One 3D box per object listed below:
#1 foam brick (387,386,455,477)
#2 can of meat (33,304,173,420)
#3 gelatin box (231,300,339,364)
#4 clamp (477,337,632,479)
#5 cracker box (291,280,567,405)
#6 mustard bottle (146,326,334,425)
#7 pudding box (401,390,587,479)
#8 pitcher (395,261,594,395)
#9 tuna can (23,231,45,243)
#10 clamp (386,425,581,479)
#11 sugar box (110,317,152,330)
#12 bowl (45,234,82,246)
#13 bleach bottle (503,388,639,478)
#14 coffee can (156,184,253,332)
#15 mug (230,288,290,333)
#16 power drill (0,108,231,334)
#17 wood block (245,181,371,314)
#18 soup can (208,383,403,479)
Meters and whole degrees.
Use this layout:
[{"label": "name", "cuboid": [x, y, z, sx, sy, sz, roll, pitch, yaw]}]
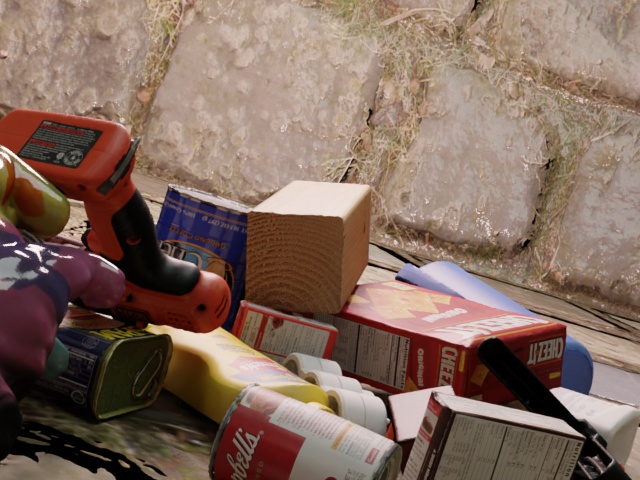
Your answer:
[{"label": "foam brick", "cuboid": [0.082, 0.149, 0.787, 0.053, 0.051, 0.078, -11, 16, 2]}, {"label": "can of meat", "cuboid": [-0.166, 0.084, 0.762, 0.084, 0.057, 0.102, 17, 4, 17]}, {"label": "gelatin box", "cuboid": [-0.037, 0.100, 0.939, 0.089, 0.073, 0.030, 16, 4, -13]}, {"label": "clamp", "cuboid": [0.214, 0.166, 0.909, 0.165, 0.036, 0.209, 50, 5, 35]}, {"label": "cracker box", "cuboid": [0.101, 0.095, 1.022, 0.214, 0.072, 0.163, 13, 12, 42]}, {"label": "mustard bottle", "cuboid": [-0.051, 0.116, 0.802, 0.096, 0.058, 0.192, 15, 6, -44]}, {"label": "pudding box", "cuboid": [0.117, 0.160, 0.733, 0.113, 0.090, 0.039, 15, 6, -23]}, {"label": "pitcher", "cuboid": [0.190, 0.117, 1.236, 0.149, 0.145, 0.243, -4, 19, -32]}, {"label": "tuna can", "cuboid": [-0.270, 0.023, 0.889, 0.085, 0.086, 0.034, 14, 5, -41]}, {"label": "clamp", "cuboid": [0.132, 0.174, 0.926, 0.171, 0.039, 0.120, 20, 4, -15]}, {"label": "sugar box", "cuboid": [-0.186, 0.072, 0.887, 0.175, 0.048, 0.093, 9, 10, -39]}, {"label": "bowl", "cuboid": [-0.255, 0.032, 1.011, 0.162, 0.055, 0.162, 18, 5, -2]}, {"label": "bleach bottle", "cuboid": [0.186, 0.164, 1.085, 0.251, 0.068, 0.102, 19, 13, 31]}, {"label": "coffee can", "cuboid": [-0.121, 0.027, 1.048, 0.103, 0.140, 0.103, 18, 5, -2]}, {"label": "mug", "cuboid": [-0.055, 0.072, 1.151, 0.117, 0.093, 0.081, 45, 13, 27]}, {"label": "power drill", "cuboid": [-0.168, -0.009, 0.768, 0.185, 0.057, 0.187, 9, -34, 24]}, {"label": "wood block", "cuboid": [-0.006, 0.002, 1.042, 0.090, 0.091, 0.206, 4, 11, 9]}, {"label": "soup can", "cuboid": [-0.008, 0.138, 0.659, 0.102, 0.068, 0.068, 20, 6, 18]}]
